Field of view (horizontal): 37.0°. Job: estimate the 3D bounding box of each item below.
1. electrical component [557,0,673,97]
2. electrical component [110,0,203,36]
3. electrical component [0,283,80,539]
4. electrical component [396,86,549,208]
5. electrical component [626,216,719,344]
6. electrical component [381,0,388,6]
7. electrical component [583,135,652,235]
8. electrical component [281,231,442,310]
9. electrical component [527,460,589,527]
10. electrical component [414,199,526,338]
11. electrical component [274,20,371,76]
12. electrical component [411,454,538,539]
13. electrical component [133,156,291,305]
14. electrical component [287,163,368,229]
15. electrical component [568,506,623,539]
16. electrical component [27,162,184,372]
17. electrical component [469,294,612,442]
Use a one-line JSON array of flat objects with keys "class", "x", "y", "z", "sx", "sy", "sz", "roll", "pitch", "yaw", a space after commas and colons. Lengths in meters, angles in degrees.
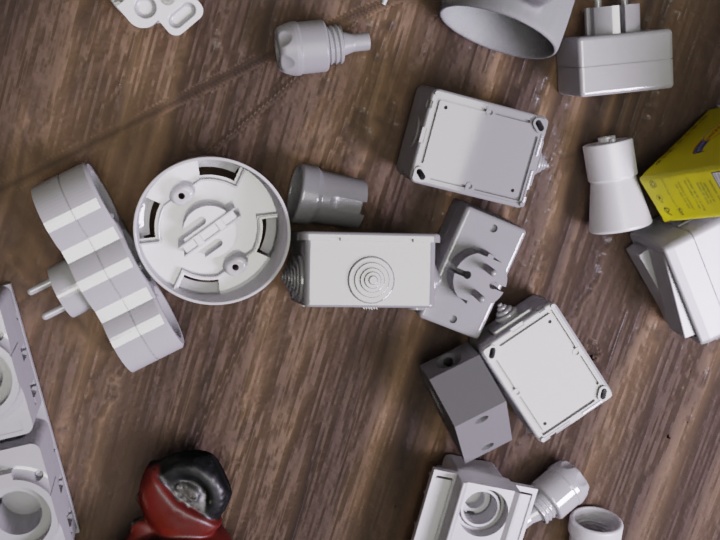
[{"class": "electrical component", "x": 0.171, "y": -0.159, "z": 0.728, "sx": 0.066, "sy": 0.047, "sz": 0.076, "roll": -7, "pitch": 102, "yaw": -7}, {"class": "electrical component", "x": -0.131, "y": -0.182, "z": 0.666, "sx": 0.058, "sy": 0.057, "sz": 0.078, "roll": -40, "pitch": 106, "yaw": 1}, {"class": "electrical component", "x": -0.263, "y": 0.115, "z": 0.709, "sx": 0.105, "sy": 0.060, "sz": 0.186, "roll": -13, "pitch": 104, "yaw": -7}, {"class": "electrical component", "x": 0.079, "y": -0.082, "z": 0.722, "sx": 0.096, "sy": 0.061, "sz": 0.061, "roll": 13, "pitch": 100, "yaw": -12}, {"class": "electrical component", "x": 0.240, "y": 0.008, "z": 0.769, "sx": 0.061, "sy": 0.061, "sz": 0.096, "roll": -27, "pitch": 105, "yaw": -3}, {"class": "electrical component", "x": 0.024, "y": -0.212, "z": 0.694, "sx": 0.040, "sy": 0.040, "sz": 0.078, "roll": 24, "pitch": 97, "yaw": -14}, {"class": "electrical component", "x": 0.178, "y": -0.061, "z": 0.755, "sx": 0.044, "sy": 0.044, "sz": 0.065, "roll": -12, "pitch": 99, "yaw": -7}, {"class": "electrical component", "x": 0.000, "y": 0.000, "z": 0.709, "sx": 0.100, "sy": 0.100, "sz": 0.048, "roll": 1, "pitch": 91, "yaw": -10}, {"class": "electrical component", "x": 0.139, "y": 0.171, "z": 0.798, "sx": 0.061, "sy": 0.035, "sz": 0.035, "roll": -37, "pitch": 106, "yaw": -14}, {"class": "electrical component", "x": 0.077, "y": 0.003, "z": 0.733, "sx": 0.047, "sy": 0.075, "sz": 0.083, "roll": 21, "pitch": 98, "yaw": -13}, {"class": "electrical component", "x": -0.024, "y": -0.147, "z": 0.704, "sx": 0.061, "sy": 0.035, "sz": 0.035, "roll": -8, "pitch": 104, "yaw": -10}, {"class": "electrical component", "x": 0.071, "y": 0.202, "z": 0.784, "sx": 0.079, "sy": 0.063, "sz": 0.121, "roll": 13, "pitch": 100, "yaw": -12}, {"class": "electrical component", "x": -0.098, "y": -0.028, "z": 0.703, "sx": 0.099, "sy": 0.064, "sz": 0.099, "roll": -2, "pitch": 103, "yaw": -9}, {"class": "electrical component", "x": -0.022, "y": -0.048, "z": 0.725, "sx": 0.046, "sy": 0.040, "sz": 0.040, "roll": 9, "pitch": 101, "yaw": -17}, {"class": "electrical component", "x": 0.176, "y": 0.209, "z": 0.816, "sx": 0.040, "sy": 0.040, "sz": 0.046, "roll": 1, "pitch": 109, "yaw": -10}, {"class": "electrical component", "x": -0.179, "y": 0.007, "z": 0.703, "sx": 0.074, "sy": 0.052, "sz": 0.138, "roll": -27, "pitch": 105, "yaw": -3}, {"class": "electrical component", "x": 0.123, "y": 0.062, "z": 0.766, "sx": 0.062, "sy": 0.061, "sz": 0.096, "roll": -34, "pitch": 98, "yaw": -1}]
